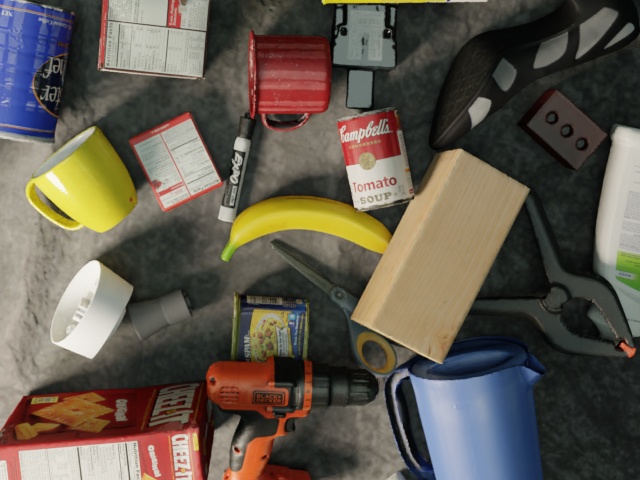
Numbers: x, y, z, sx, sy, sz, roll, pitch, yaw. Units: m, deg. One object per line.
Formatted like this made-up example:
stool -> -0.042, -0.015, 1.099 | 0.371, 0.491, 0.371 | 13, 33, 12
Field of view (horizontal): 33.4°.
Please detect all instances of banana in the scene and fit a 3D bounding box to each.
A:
banana -> -0.012, -0.016, 1.176 | 0.197, 0.037, 0.070 | -2, 111, -3

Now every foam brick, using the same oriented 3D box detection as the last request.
foam brick -> 0.264, -0.120, 1.164 | 0.078, 0.051, 0.053 | 39, 95, -7

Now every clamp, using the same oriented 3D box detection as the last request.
clamp -> 0.248, 0.068, 1.171 | 0.210, 0.036, 0.165 | 43, 103, 10

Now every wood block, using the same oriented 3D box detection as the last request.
wood block -> 0.127, 0.016, 1.138 | 0.090, 0.090, 0.206 | 28, 86, -11

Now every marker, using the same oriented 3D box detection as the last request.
marker -> -0.090, -0.080, 1.171 | 0.020, 0.020, 0.121 | 12, 97, -4

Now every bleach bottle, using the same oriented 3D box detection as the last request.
bleach bottle -> 0.343, 0.005, 1.181 | 0.102, 0.068, 0.251 | 12, 100, 0

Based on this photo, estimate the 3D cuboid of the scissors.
scissors -> 0.020, 0.082, 1.184 | 0.201, 0.016, 0.096 | 24, 67, -6

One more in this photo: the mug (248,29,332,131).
mug -> -0.033, -0.165, 1.134 | 0.081, 0.093, 0.117 | -1, 129, -7

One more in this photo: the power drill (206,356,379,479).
power drill -> -0.034, 0.211, 1.165 | 0.184, 0.057, 0.188 | 4, 118, -4

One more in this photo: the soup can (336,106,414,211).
soup can -> 0.060, -0.087, 1.149 | 0.068, 0.068, 0.102 | -12, 95, -1

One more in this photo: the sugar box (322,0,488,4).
sugar box -> 0.086, -0.293, 1.113 | 0.176, 0.048, 0.093 | -3, 57, 0

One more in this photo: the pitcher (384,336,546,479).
pitcher -> 0.173, 0.237, 1.181 | 0.144, 0.149, 0.243 | -15, 102, -16

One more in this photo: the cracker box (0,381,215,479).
cracker box -> -0.225, 0.209, 1.133 | 0.213, 0.164, 0.072 | -5, 100, -2

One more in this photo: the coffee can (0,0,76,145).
coffee can -> -0.316, -0.177, 1.106 | 0.102, 0.103, 0.140 | 11, 97, -4

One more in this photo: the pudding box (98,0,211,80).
pudding box -> -0.175, -0.219, 1.126 | 0.113, 0.039, 0.090 | 3, 99, -19

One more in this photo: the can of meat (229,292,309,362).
can of meat -> -0.057, 0.112, 1.180 | 0.084, 0.057, 0.102 | 4, 98, -5

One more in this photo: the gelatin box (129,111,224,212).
gelatin box -> -0.156, -0.085, 1.163 | 0.073, 0.030, 0.089 | -25, 98, 0
